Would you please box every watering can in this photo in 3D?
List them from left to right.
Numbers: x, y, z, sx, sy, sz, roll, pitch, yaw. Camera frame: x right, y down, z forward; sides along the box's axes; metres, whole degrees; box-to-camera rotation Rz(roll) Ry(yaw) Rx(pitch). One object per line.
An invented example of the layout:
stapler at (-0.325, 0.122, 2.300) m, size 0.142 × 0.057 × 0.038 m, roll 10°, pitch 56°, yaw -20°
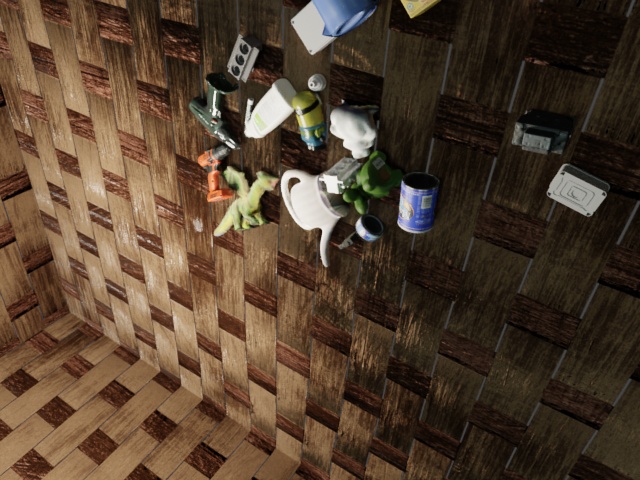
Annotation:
watering can at (0.005, -0.083, 1.655) m, size 0.222 × 0.106 × 0.345 m, roll -21°, pitch 103°, yaw 43°

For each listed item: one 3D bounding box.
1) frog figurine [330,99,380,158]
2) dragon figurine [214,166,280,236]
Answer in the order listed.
frog figurine at (0.094, -0.303, 1.437) m, size 0.137 × 0.125 × 0.156 m, roll 9°, pitch 114°, yaw 10°
dragon figurine at (-0.295, -0.151, 1.873) m, size 0.407 × 0.123 × 0.242 m, roll -12°, pitch 93°, yaw 40°
